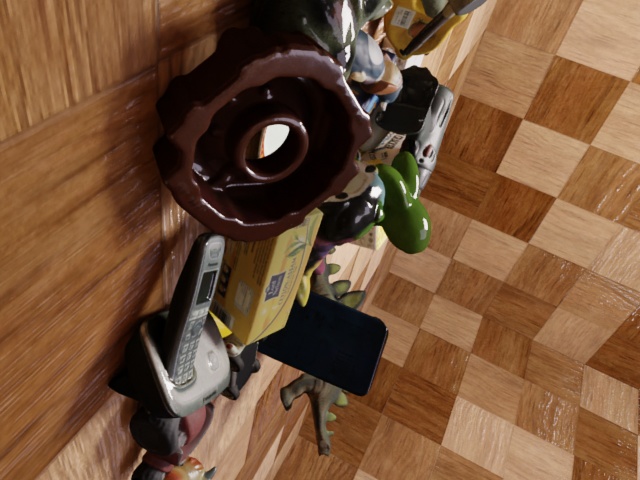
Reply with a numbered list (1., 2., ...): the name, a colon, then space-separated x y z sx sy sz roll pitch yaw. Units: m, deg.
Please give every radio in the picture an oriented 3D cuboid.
1. radio: -0.003 0.163 0.918 0.073 0.230 0.131 62 50 -76

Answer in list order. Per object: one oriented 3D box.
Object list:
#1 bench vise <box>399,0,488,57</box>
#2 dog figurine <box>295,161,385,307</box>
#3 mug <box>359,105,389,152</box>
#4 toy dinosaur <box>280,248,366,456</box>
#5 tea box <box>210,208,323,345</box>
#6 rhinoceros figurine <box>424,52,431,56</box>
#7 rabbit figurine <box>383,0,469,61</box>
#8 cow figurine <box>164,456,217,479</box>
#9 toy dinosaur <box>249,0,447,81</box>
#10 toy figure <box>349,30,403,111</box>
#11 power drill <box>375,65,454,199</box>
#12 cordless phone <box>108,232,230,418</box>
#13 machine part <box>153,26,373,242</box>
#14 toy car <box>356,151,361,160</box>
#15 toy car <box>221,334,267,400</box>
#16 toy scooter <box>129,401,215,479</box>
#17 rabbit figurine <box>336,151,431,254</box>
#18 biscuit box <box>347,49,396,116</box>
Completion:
1. bench vise: 0.013 -0.232 0.334 0.240 0.223 0.129 -24 -170 -33
2. dog figurine: -0.002 -0.002 0.731 0.219 0.192 0.108 81 27 -43
3. mug: 0.087 -0.205 0.921 0.109 0.081 0.107 -37 156 -53
4. toy dinosaur: 0.006 0.176 1.063 0.105 0.199 0.471 112 -26 -74
5. tea box: -0.072 0.020 0.606 0.068 0.098 0.169 -18 139 -47
6. rhinoceros figurine: 0.195 -0.421 0.947 0.112 0.073 0.190 -55 165 -35
7. rabbit figurine: 0.164 -0.374 0.832 0.162 0.122 0.173 92 7 -69
8. cow figurine: -0.220 0.403 0.819 0.127 0.086 0.194 -47 157 -39
9. toy dinosaur: 0.015 -0.232 0.477 0.405 0.131 0.192 -53 146 -15
10. toy figure: 0.064 -0.220 0.695 0.154 0.058 0.064 20 90 -48
11. power drill: 0.153 -0.164 0.866 0.207 0.086 0.232 33 77 -62
12. cordless phone: -0.128 0.076 0.557 0.146 0.089 0.184 -5 116 -76
13. machine part: -0.045 -0.081 0.438 0.179 0.056 0.179 -19 137 -18
14. toy car: 0.000 -0.085 0.844 0.202 0.053 0.089 -61 156 0
15. toy car: -0.127 0.182 0.823 0.073 0.056 0.201 -51 166 -36
16. toy scooter: -0.174 0.219 0.664 0.135 0.075 0.183 -50 164 -50
17. rabbit figurine: 0.094 -0.054 0.789 0.121 0.170 0.159 -37 149 -46
18. biscuit box: 0.042 -0.195 0.772 0.203 0.063 0.059 -59 166 -28
